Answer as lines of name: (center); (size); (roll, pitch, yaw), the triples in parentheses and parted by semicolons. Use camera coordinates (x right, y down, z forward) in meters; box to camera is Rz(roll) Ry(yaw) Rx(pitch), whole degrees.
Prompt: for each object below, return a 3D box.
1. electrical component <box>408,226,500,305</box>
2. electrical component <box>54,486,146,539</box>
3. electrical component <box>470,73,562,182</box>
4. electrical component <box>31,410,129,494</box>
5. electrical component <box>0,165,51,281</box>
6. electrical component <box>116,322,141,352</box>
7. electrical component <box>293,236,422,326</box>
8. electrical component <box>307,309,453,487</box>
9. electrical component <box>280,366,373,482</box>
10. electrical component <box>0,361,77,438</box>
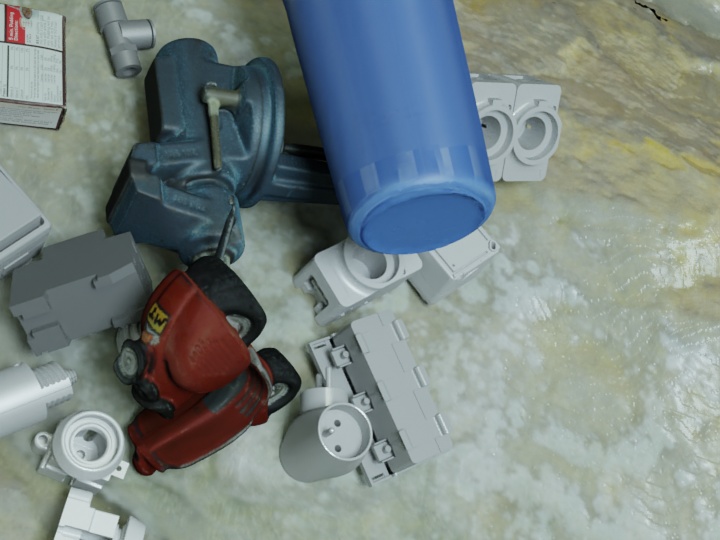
electrical component: (0.061, -0.027, 0.932); (0.062, 0.061, 0.096); (-31, 76, -34)
electrical component: (-0.177, 0.184, 0.722); (0.055, 0.048, 0.066); (18, 61, -11)
electrical component: (0.102, -0.129, 0.968); (0.150, 0.062, 0.089); (-3, 112, -28)
electrical component: (-0.189, 0.123, 0.736); (0.066, 0.055, 0.048); (26, 59, -15)
electrical component: (-0.275, -0.042, 0.763); (0.096, 0.061, 0.062); (49, 56, 0)
electrical component: (-0.152, 0.046, 0.786); (0.043, 0.062, 0.043); (11, 64, -23)
electrical component: (0.000, 0.000, 0.888); (0.089, 0.056, 0.050); (-27, 82, -33)
electrical component: (0.021, 0.098, 0.850); (0.079, 0.063, 0.121); (-18, 77, -32)
electrical component: (-0.027, 0.113, 0.810); (0.043, 0.077, 0.079); (9, 64, -24)
electrical component: (-0.233, 0.087, 0.737); (0.081, 0.043, 0.043); (-22, 79, -33)
